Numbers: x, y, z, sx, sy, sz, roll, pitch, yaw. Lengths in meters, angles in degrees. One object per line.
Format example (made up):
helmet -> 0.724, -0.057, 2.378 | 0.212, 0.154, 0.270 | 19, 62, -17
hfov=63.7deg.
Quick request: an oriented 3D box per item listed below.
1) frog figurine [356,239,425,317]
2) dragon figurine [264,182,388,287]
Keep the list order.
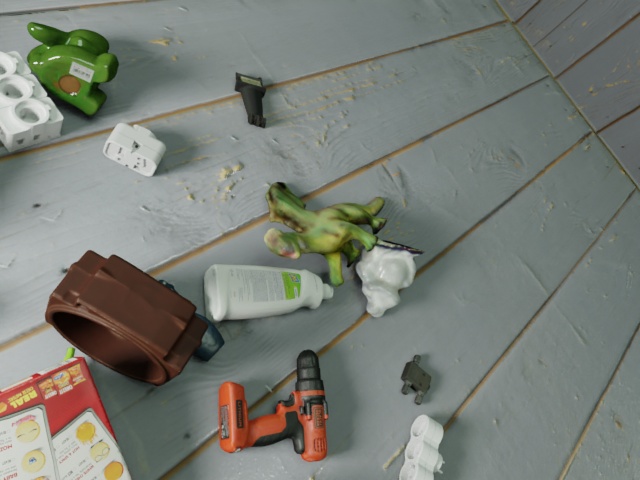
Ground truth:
frog figurine -> 0.138, 0.082, 1.100 | 0.137, 0.123, 0.159 | 12, 95, -37
dragon figurine -> 0.003, -0.054, 1.074 | 0.242, 0.120, 0.418 | 34, 31, -3
